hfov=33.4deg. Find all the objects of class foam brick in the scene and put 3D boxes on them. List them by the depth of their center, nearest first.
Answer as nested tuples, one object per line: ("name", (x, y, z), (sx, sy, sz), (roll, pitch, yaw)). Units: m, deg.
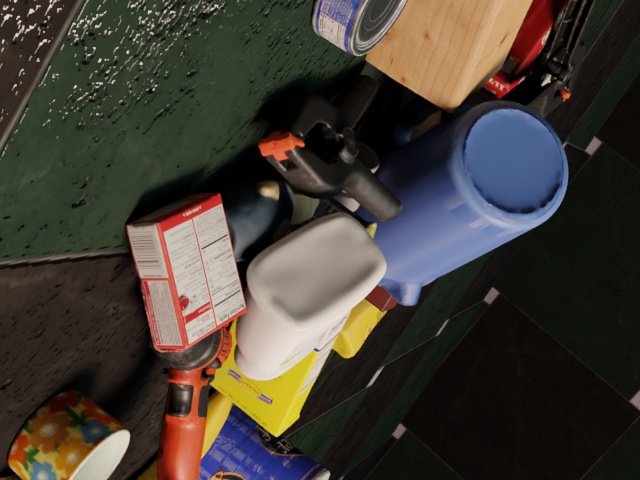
("foam brick", (0.062, 0.038, 1.233), (0.051, 0.078, 0.053), (-57, 164, 16))

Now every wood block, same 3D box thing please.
("wood block", (0.116, -0.210, 0.804), (0.090, 0.090, 0.206), (-44, 162, -37))

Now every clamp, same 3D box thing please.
("clamp", (0.014, -0.062, 0.811), (0.039, 0.120, 0.171), (-20, -178, 33))
("clamp", (0.246, -0.186, 1.101), (0.165, 0.036, 0.209), (-58, 164, 10))

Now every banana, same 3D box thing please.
("banana", (-0.150, 0.224, 1.059), (0.197, 0.037, 0.070), (-43, 162, -39))

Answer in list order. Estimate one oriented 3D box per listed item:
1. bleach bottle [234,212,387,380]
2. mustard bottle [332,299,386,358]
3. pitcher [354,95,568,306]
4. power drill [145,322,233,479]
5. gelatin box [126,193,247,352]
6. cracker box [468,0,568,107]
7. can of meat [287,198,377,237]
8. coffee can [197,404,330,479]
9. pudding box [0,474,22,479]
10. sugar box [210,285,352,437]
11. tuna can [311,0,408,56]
("bleach bottle", (-0.029, 0.066, 0.853), (0.102, 0.068, 0.251), (-32, 169, -25))
("mustard bottle", (0.077, 0.059, 1.367), (0.191, 0.058, 0.096), (-50, 161, -19))
("pitcher", (0.112, -0.048, 0.949), (0.144, 0.149, 0.243), (-45, -175, -22))
("power drill", (-0.108, 0.141, 0.807), (0.184, 0.057, 0.187), (65, 35, -81))
("gelatin box", (-0.088, 0.020, 0.708), (0.073, 0.030, 0.089), (-32, 115, -56))
("cracker box", (0.226, -0.212, 1.194), (0.164, 0.072, 0.213), (-53, 165, -7))
("can of meat", (-0.006, 0.001, 0.909), (0.057, 0.084, 0.102), (-47, 164, -27))
("coffee can", (-0.075, 0.247, 1.145), (0.102, 0.140, 0.103), (-49, 165, -18))
("pudding box", (-0.222, 0.216, 0.801), (0.090, 0.039, 0.113), (-56, 166, 7))
("sugar box", (-0.040, 0.099, 1.009), (0.048, 0.093, 0.176), (-40, 159, -44))
("tuna can", (0.033, -0.171, 0.735), (0.086, 0.034, 0.086), (-51, 165, -19))
